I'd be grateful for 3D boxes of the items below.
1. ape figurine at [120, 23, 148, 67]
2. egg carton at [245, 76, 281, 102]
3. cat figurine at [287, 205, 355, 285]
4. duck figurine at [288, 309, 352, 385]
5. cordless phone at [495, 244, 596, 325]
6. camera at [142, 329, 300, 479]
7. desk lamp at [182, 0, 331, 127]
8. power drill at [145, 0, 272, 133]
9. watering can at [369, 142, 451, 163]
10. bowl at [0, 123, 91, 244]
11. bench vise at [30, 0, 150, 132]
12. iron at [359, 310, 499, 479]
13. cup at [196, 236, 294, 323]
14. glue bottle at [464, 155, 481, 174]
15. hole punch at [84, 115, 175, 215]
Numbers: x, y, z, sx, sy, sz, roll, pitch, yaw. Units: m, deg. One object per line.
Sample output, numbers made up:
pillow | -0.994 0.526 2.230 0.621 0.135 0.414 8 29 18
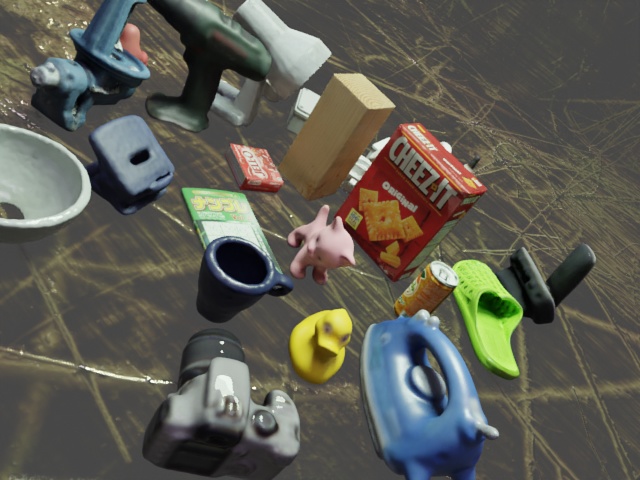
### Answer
ape figurine | -0.328 -0.323 0.970 0.078 0.092 0.076 20 37 -21
egg carton | -0.104 -0.361 1.230 0.107 0.069 0.150 24 36 -16
cat figurine | 0.008 0.003 0.847 0.067 0.117 0.127 17 38 -25
duck figurine | 0.010 0.122 0.734 0.077 0.086 0.104 29 35 -9
cordless phone | 0.439 0.057 1.097 0.094 0.185 0.147 15 39 -27
camera | -0.093 0.159 0.587 0.143 0.100 0.136 20 37 -22
desk lamp | -0.111 -0.312 1.036 0.203 0.213 0.118 31 34 -7
power drill | -0.206 -0.287 0.929 0.230 0.208 0.075 15 39 -27
watering can | 0.165 -0.100 1.039 0.173 0.194 0.101 19 37 -23
bowl | -0.351 -0.051 0.639 0.168 0.074 0.167 23 36 -18
bench vise | -0.303 -0.264 0.807 0.122 0.219 0.207 26 35 -14
iron | 0.133 0.176 0.727 0.119 0.141 0.258 13 40 -30
cup | -0.101 0.060 0.704 0.118 0.095 0.091 21 37 -21
glue bottle | 0.263 -0.102 1.145 0.037 0.173 0.078 43 35 11
hole punch | -0.253 -0.104 0.773 0.101 0.091 0.109 37 34 1
